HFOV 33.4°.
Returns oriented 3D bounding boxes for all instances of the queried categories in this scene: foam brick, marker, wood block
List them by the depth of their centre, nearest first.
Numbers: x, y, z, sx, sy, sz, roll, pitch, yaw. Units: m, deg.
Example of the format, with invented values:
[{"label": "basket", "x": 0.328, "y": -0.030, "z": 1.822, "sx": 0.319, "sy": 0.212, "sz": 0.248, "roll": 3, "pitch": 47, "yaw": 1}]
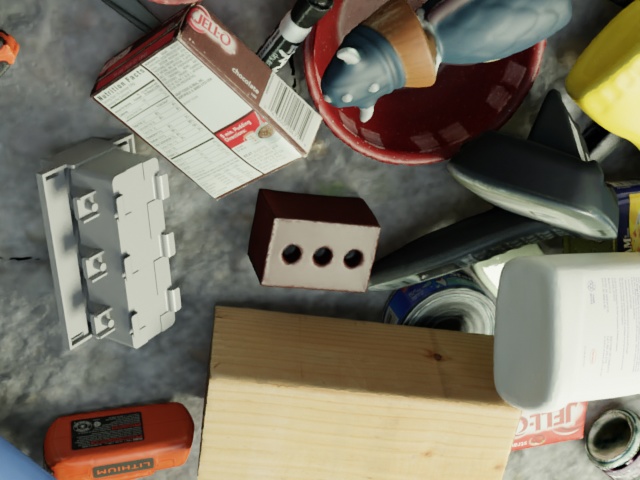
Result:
[{"label": "marker", "x": -0.024, "y": -0.117, "z": 0.643, "sx": 0.020, "sy": 0.020, "sz": 0.121, "roll": 14, "pitch": 153, "yaw": -22}, {"label": "foam brick", "x": -0.005, "y": 0.001, "z": 0.729, "sx": 0.078, "sy": 0.051, "sz": 0.053, "roll": 4, "pitch": 113, "yaw": -18}, {"label": "wood block", "x": 0.023, "y": 0.115, "z": 0.742, "sx": 0.206, "sy": 0.091, "sz": 0.090, "roll": 6, "pitch": 119, "yaw": -5}]

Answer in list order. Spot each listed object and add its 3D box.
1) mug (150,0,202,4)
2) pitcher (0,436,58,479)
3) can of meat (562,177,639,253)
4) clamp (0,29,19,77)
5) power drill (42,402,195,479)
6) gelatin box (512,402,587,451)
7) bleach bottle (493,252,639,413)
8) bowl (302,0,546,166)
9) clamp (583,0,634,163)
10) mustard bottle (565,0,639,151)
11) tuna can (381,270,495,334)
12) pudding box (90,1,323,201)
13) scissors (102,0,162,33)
[{"label": "mug", "x": -0.097, "y": -0.190, "z": 0.593, "sx": 0.117, "sy": 0.081, "sz": 0.093, "roll": 17, "pitch": 109, "yaw": -24}, {"label": "pitcher", "x": -0.265, "y": 0.137, "z": 0.638, "sx": 0.242, "sy": 0.149, "sz": 0.145, "roll": 40, "pitch": 103, "yaw": -18}, {"label": "can of meat", "x": 0.229, "y": 0.003, "z": 0.783, "sx": 0.083, "sy": 0.058, "sz": 0.102, "roll": -7, "pitch": 97, "yaw": -23}, {"label": "clamp", "x": -0.264, "y": -0.101, "z": 0.612, "sx": 0.171, "sy": 0.039, "sz": 0.120, "roll": -22, "pitch": 124, "yaw": -3}, {"label": "power drill", "x": -0.127, "y": 0.213, "z": 0.791, "sx": 0.184, "sy": 0.057, "sz": 0.188, "roll": -6, "pitch": 116, "yaw": -14}, {"label": "gelatin box", "x": 0.171, "y": 0.130, "z": 0.856, "sx": 0.089, "sy": 0.030, "sz": 0.073, "roll": -6, "pitch": 117, "yaw": -14}, {"label": "bleach bottle", "x": 0.238, "y": 0.060, "z": 0.727, "sx": 0.250, "sy": 0.068, "sz": 0.102, "roll": 1, "pitch": 91, "yaw": -27}, {"label": "bowl", "x": 0.061, "y": -0.132, "z": 0.684, "sx": 0.162, "sy": 0.055, "sz": 0.162, "roll": -7, "pitch": 116, "yaw": -14}, {"label": "clamp", "x": 0.251, "y": -0.148, "z": 0.744, "sx": 0.210, "sy": 0.036, "sz": 0.164, "roll": -21, "pitch": 120, "yaw": -3}, {"label": "mustard bottle", "x": 0.260, "y": -0.078, "z": 0.727, "sx": 0.191, "sy": 0.058, "sz": 0.096, "roll": 37, "pitch": 102, "yaw": -25}, {"label": "tuna can", "x": 0.091, "y": 0.065, "z": 0.799, "sx": 0.086, "sy": 0.034, "sz": 0.086, "roll": -7, "pitch": 117, "yaw": -14}, {"label": "pudding box", "x": -0.070, "y": -0.082, "z": 0.654, "sx": 0.090, "sy": 0.039, "sz": 0.113, "roll": -21, "pitch": 127, "yaw": 41}, {"label": "scissors", "x": -0.175, "y": -0.164, "z": 0.621, "sx": 0.096, "sy": 0.016, "sz": 0.201, "roll": -34, "pitch": 119, "yaw": 3}]
